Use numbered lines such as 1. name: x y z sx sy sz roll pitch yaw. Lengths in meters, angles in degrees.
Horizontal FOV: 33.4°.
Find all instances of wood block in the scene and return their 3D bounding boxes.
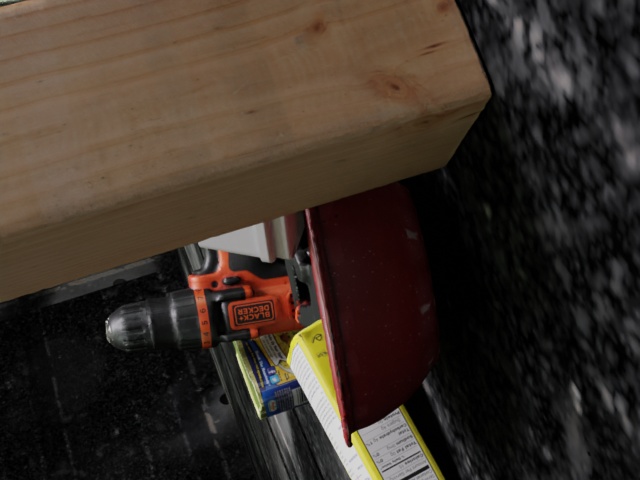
1. wood block: -0.050 -0.054 0.436 0.091 0.206 0.090 108 143 -73

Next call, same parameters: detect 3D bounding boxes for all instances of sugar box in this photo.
1. sugar box: 0.039 0.136 0.686 0.176 0.048 0.093 58 167 13

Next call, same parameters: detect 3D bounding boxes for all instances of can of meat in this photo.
1. can of meat: -0.028 0.098 0.934 0.057 0.084 0.102 86 163 -54

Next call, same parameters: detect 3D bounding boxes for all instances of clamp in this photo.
1. clamp: -0.005 0.001 0.772 0.210 0.036 0.164 105 145 -68

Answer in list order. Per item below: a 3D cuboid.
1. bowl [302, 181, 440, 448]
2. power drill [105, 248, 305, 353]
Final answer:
1. bowl: 0.025 0.021 0.547 0.162 0.055 0.162 170 90 -89
2. power drill: -0.092 -0.005 0.871 0.057 0.184 0.188 -158 60 -76
